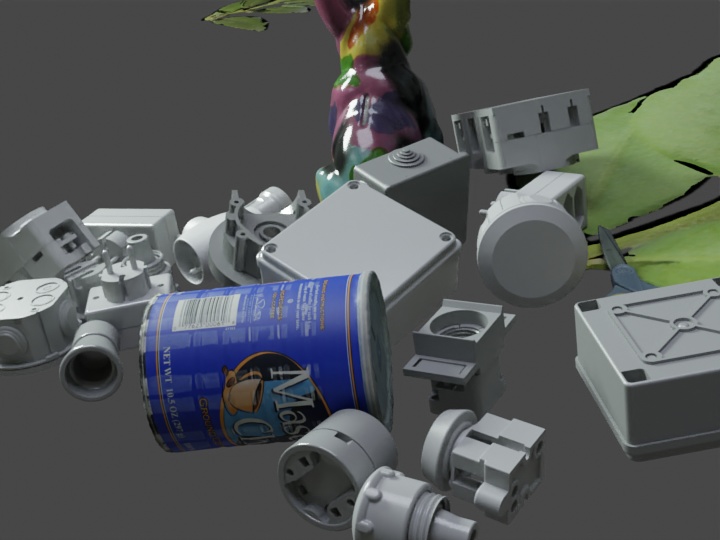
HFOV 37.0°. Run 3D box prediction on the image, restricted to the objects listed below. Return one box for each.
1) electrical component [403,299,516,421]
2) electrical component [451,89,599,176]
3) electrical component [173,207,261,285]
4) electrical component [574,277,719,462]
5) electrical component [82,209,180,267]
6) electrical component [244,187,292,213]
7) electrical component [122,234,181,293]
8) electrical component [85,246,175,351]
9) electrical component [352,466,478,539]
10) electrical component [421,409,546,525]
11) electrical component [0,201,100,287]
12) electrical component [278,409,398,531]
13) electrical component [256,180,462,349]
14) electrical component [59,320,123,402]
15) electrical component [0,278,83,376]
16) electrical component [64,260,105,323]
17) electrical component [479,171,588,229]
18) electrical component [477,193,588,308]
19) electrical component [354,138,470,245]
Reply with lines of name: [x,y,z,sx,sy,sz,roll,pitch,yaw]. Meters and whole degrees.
electrical component: [0.066,0.058,0.681,0.042,0.063,0.081,6,28,31]
electrical component: [0.149,-0.123,0.991,0.089,0.061,0.150,-12,7,-7]
electrical component: [-0.131,-0.025,0.949,0.077,0.044,0.079,-28,31,-35]
electrical component: [0.196,0.056,0.649,0.109,0.056,0.108,-10,25,-2]
electrical component: [-0.215,-0.019,0.962,0.083,0.047,0.075,2,27,22]
electrical component: [-0.089,-0.049,0.994,0.040,0.040,0.046,17,42,44]
electrical component: [-0.177,0.002,0.887,0.048,0.062,0.048,-8,25,3]
electrical component: [-0.180,0.017,0.837,0.066,0.076,0.047,-11,25,-4]
electrical component: [0.030,0.132,0.561,0.062,0.048,0.048,11,31,24]
electrical component: [0.068,0.106,0.601,0.055,0.048,0.066,16,35,30]
electrical component: [-0.275,-0.016,0.918,0.089,0.055,0.050,-33,6,40]
electrical component: [-0.011,0.111,0.608,0.055,0.055,0.047,6,25,30]
electrical component: [0.000,0.000,0.787,0.109,0.056,0.109,31,54,29]
electrical component: [-0.195,0.063,0.790,0.044,0.044,0.065,-12,20,-6]
electrical component: [-0.258,0.044,0.838,0.080,0.051,0.080,-8,25,4]
electrical component: [-0.220,0.020,0.882,0.040,0.046,0.040,-8,25,4]
electrical component: [0.137,-0.048,0.901,0.076,0.047,0.083,11,32,37]
electrical component: [0.126,-0.017,0.802,0.080,0.080,0.051,-7,20,4]
electrical component: [0.041,-0.054,0.889,0.100,0.099,0.048,-24,42,-29]
